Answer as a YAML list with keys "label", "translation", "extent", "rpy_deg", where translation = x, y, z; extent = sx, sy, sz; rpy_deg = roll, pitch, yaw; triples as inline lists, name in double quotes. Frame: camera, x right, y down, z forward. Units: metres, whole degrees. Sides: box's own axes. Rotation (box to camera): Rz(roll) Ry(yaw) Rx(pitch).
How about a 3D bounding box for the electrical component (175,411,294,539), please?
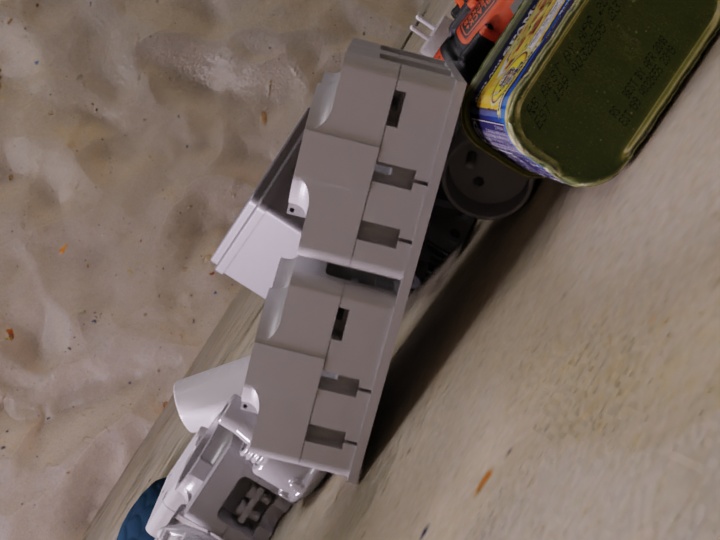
- label: "electrical component"
  translation: [-0.070, 0.119, 0.630]
  extent: [0.050, 0.056, 0.089]
  rpy_deg: [-57, 7, 5]

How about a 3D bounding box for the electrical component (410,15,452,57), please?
- label: "electrical component"
  translation: [0.075, -0.188, 0.902]
  extent: [0.052, 0.074, 0.138]
  rpy_deg: [-50, 10, 44]

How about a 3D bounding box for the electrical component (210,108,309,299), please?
- label: "electrical component"
  translation: [-0.053, -0.050, 0.815]
  extent: [0.108, 0.056, 0.108]
  rpy_deg: [-47, 12, 54]

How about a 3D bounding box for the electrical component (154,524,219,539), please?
- label: "electrical component"
  translation: [-0.109, 0.188, 0.646]
  extent: [0.048, 0.048, 0.062]
  rpy_deg: [-46, 19, 56]

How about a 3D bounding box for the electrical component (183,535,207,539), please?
- label: "electrical component"
  translation: [-0.094, 0.173, 0.577]
  extent: [0.043, 0.043, 0.062]
  rpy_deg: [-55, -4, 16]

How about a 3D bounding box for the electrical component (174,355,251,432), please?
- label: "electrical component"
  translation: [-0.099, 0.111, 0.841]
  extent: [0.044, 0.077, 0.079]
  rpy_deg: [63, -171, -59]

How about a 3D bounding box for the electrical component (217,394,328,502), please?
- label: "electrical component"
  translation: [-0.044, 0.088, 0.564]
  extent: [0.048, 0.062, 0.048]
  rpy_deg: [-56, 8, 11]

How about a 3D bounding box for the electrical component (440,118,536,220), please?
- label: "electrical component"
  translation: [0.075, -0.074, 0.528]
  extent: [0.079, 0.044, 0.077]
  rpy_deg: [-53, 8, 30]

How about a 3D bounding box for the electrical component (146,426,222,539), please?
- label: "electrical component"
  translation: [-0.107, 0.152, 0.751]
  extent: [0.055, 0.050, 0.089]
  rpy_deg: [-56, 7, 12]

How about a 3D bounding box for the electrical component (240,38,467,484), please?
- label: "electrical component"
  translation: [-0.007, -0.011, 0.512]
  extent: [0.105, 0.060, 0.186]
  rpy_deg: [-85, 9, -74]

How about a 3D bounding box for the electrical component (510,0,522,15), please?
- label: "electrical component"
  translation: [0.124, -0.168, 0.485]
  extent: [0.079, 0.063, 0.121]
  rpy_deg: [-14, -18, -31]
